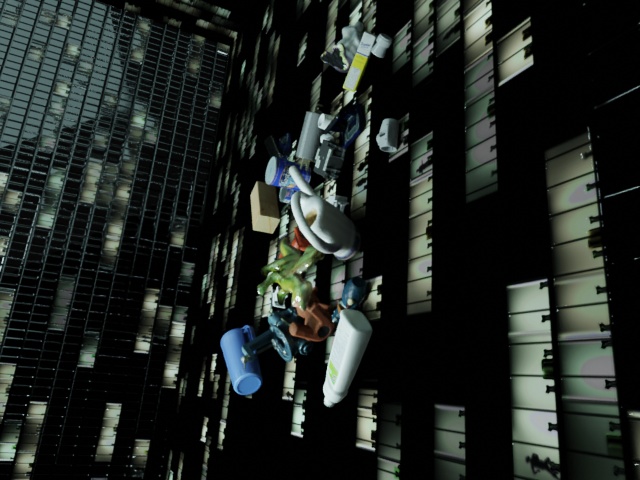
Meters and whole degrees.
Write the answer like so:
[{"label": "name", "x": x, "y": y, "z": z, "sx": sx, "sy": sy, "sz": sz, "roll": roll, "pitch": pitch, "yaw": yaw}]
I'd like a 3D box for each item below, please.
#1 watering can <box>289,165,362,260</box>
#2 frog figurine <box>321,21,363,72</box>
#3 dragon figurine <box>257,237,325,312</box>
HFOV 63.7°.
[{"label": "watering can", "x": 0.004, "y": -0.073, "z": 1.441, "sx": 0.103, "sy": 0.222, "sz": 0.356, "roll": -42, "pitch": 33, "yaw": 21}, {"label": "frog figurine", "x": 0.100, "y": -0.629, "z": 1.685, "sx": 0.162, "sy": 0.123, "sz": 0.135, "roll": -48, "pitch": 1, "yaw": -26}, {"label": "dragon figurine", "x": -0.058, "y": 0.063, "z": 1.549, "sx": 0.240, "sy": 0.120, "sz": 0.420, "roll": -32, "pitch": 29, "yaw": 26}]
